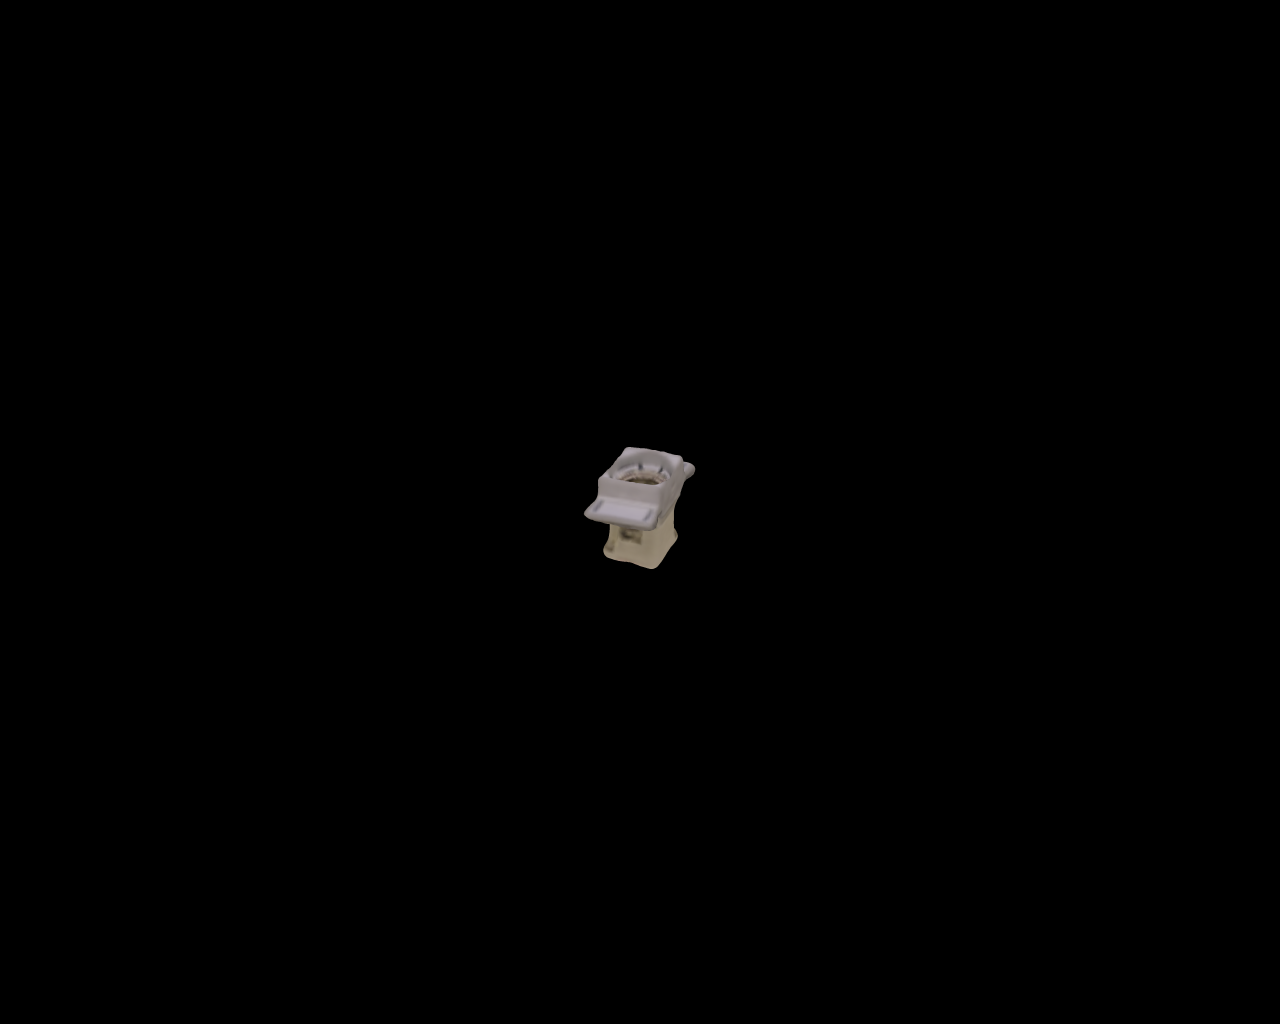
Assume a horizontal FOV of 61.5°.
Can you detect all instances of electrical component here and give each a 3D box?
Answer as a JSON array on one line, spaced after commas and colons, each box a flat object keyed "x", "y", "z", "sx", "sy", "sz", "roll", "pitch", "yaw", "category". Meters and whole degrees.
[{"x": 0.001, "y": -0.003, "z": 0.650, "sx": 0.042, "sy": 0.063, "sz": 0.081, "roll": 12, "pitch": 33, "yaw": 19, "category": "electrical component"}]
